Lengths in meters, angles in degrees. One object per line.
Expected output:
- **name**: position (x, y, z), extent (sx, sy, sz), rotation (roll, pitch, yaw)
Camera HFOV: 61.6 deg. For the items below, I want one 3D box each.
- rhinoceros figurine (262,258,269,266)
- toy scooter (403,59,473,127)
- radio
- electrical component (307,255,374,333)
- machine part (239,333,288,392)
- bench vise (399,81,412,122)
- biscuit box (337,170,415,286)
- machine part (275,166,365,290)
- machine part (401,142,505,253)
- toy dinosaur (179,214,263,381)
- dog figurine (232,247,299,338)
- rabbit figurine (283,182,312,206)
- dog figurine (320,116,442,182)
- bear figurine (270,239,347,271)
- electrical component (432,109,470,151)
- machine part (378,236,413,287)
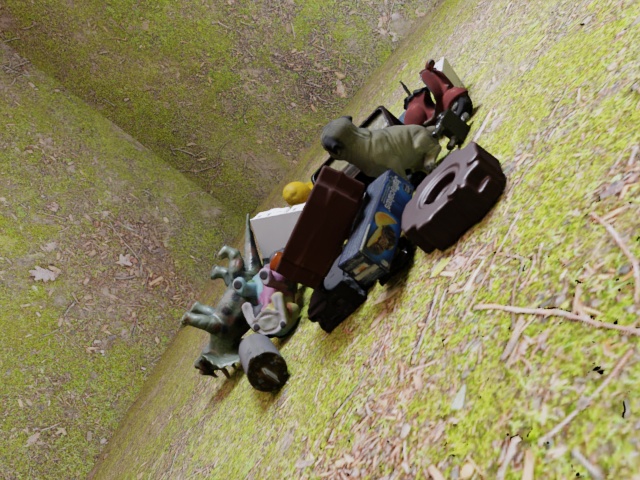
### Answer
- **rhinoceros figurine**: position (-0.123, 0.095, 1.381), extent (0.190, 0.112, 0.073), rotation (-33, 10, 6)
- **toy scooter**: position (0.227, -0.288, 1.108), extent (0.075, 0.135, 0.184), rotation (-25, -1, -30)
- **radio**: position (0.089, -0.160, 1.141), extent (0.229, 0.073, 0.131), rotation (-45, 35, 21)
- **electrical component**: position (0.040, 0.081, 0.949), extent (0.134, 0.058, 0.115), rotation (-48, 15, 25)
- **machine part**: position (-0.114, 0.233, 1.038), extent (0.079, 0.079, 0.243), rotation (-54, 11, -6)
- **bench vise**: position (0.149, -0.241, 1.293), extent (0.223, 0.128, 0.241), rotation (-61, 23, -9)
- **biscuit box**: position (0.094, -0.025, 0.861), extent (0.063, 0.059, 0.203), rotation (-39, 21, 47)
- **machine part**: position (0.002, -0.022, 0.938), extent (0.201, 0.087, 0.201), rotation (-86, 19, -86)
- **machine part**: position (0.191, -0.065, 0.797), extent (0.179, 0.056, 0.179), rotation (-50, 11, 13)
- **toy dinosaur**: position (-0.199, 0.150, 1.296), extent (0.404, 0.192, 0.131), rotation (-61, 5, -6)
- **dog figurine**: position (-0.082, 0.114, 1.220), extent (0.108, 0.191, 0.219), rotation (-27, -7, 26)
- **rabbit figurine**: position (-0.016, -0.098, 1.400), extent (0.122, 0.173, 0.162), rotation (-52, 15, 25)
- **dog figurine**: position (0.114, -0.186, 0.987), extent (0.172, 0.190, 0.121), rotation (-55, 18, -16)
- **bear figurine**: position (0.001, -0.002, 1.103), extent (0.120, 0.132, 0.195), rotation (13, -83, -59)
- **electrical component**: position (0.244, -0.210, 0.993), extent (0.094, 0.063, 0.021), rotation (-58, 13, -26)
- **machine part**: position (0.116, 0.019, 0.884), extent (0.084, 0.039, 0.139), rotation (-56, 12, 18)
